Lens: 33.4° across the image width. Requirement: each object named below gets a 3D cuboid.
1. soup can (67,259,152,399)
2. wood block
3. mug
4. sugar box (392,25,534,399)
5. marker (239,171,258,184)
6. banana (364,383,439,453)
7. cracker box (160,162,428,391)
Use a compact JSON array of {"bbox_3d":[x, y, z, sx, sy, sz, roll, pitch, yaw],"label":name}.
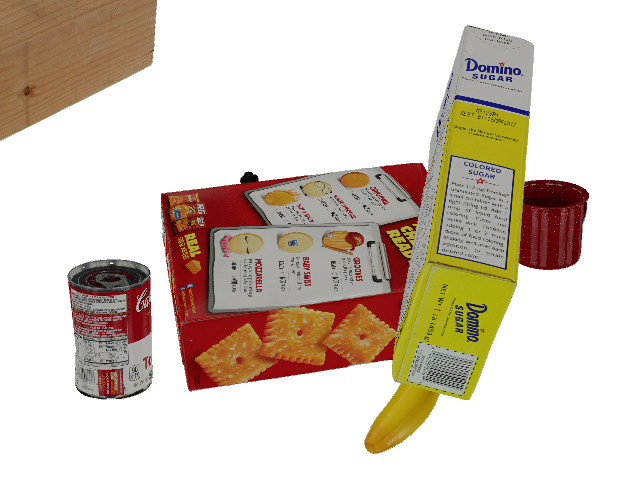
[{"bbox_3d":[-0.177,0.075,0.903,0.068,0.102,0.068,1,19,-1],"label":"soup can"},{"bbox_3d":[-0.243,-0.170,0.916,0.090,0.091,0.205,30,42,21],"label":"wood block"},{"bbox_3d":[0.273,-0.021,1.253,0.117,0.081,0.093,-23,30,-38],"label":"mug"},{"bbox_3d":[0.074,-0.019,0.538,0.048,0.176,0.093,15,-42,3],"label":"sugar box"},{"bbox_3d":[-0.066,-0.017,1.111,0.020,0.121,0.020,-6,32,3],"label":"marker"},{"bbox_3d":[0.084,0.138,1.017,0.070,0.037,0.197,-23,19,17],"label":"banana"},{"bbox_3d":[-0.005,0.022,0.794,0.213,0.072,0.164,-7,36,-9],"label":"cracker box"}]
